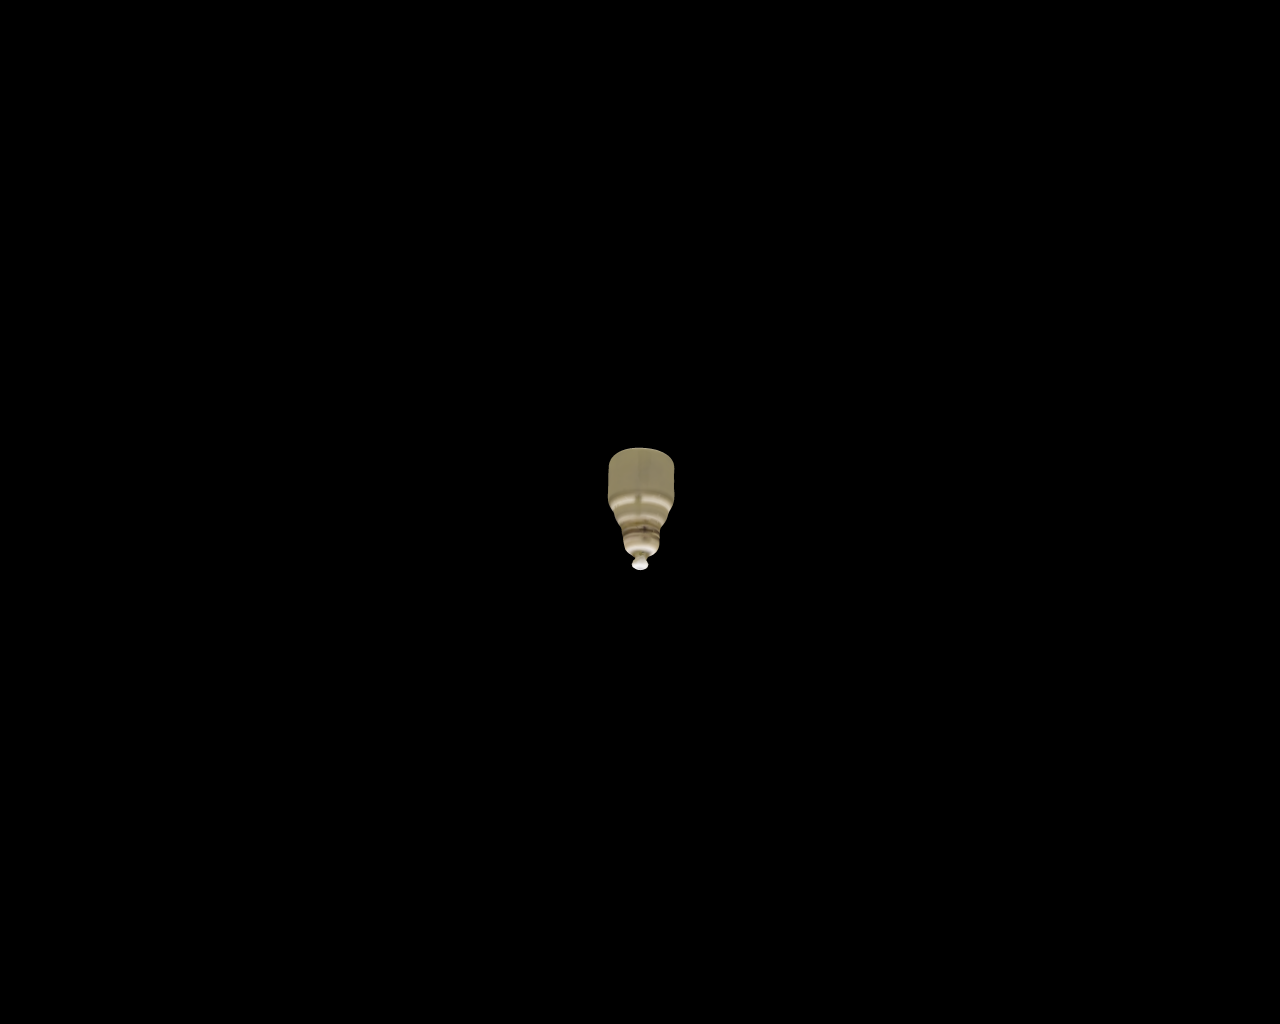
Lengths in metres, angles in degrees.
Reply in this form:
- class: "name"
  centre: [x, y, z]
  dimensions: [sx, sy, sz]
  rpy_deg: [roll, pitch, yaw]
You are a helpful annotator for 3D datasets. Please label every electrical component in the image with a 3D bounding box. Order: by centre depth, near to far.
- class: "electrical component"
  centre: [0.001, -0.003, 0.650]
  dimensions: [0.040, 0.078, 0.040]
  rpy_deg: [0, -22, 0]
